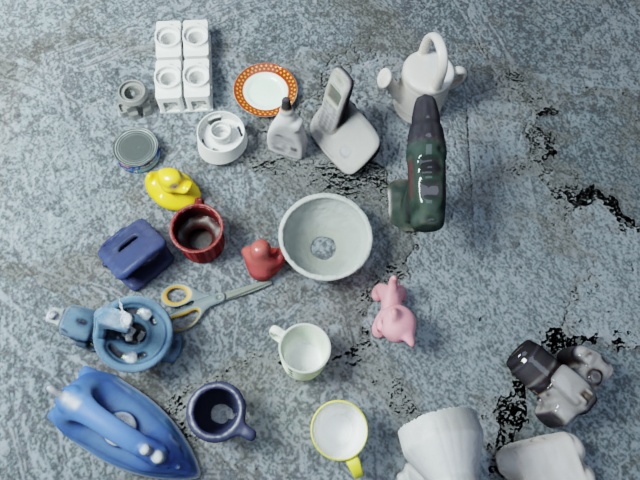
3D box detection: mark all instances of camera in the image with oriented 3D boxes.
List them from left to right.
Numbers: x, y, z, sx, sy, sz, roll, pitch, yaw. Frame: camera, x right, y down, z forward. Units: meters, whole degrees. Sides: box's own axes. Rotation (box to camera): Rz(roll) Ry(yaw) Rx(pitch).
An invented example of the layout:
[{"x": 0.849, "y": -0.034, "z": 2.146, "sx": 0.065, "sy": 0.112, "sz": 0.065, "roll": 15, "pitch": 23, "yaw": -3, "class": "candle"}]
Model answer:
[{"x": 0.398, "y": 0.222, "z": 0.965, "sx": 0.136, "sy": 0.101, "sz": 0.143, "roll": 43, "pitch": 73, "yaw": 12, "class": "camera"}]

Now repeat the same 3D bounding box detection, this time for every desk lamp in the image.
[{"x": 0.185, "y": 0.358, "z": 0.842, "sx": 0.118, "sy": 0.213, "sz": 0.203, "roll": -10, "pitch": 70, "yaw": -7, "class": "desk lamp"}]

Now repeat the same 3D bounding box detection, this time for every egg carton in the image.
[{"x": 0.363, "y": 0.373, "z": 0.924, "sx": 0.150, "sy": 0.069, "sz": 0.107, "roll": -12, "pitch": 71, "yaw": -8, "class": "egg carton"}]

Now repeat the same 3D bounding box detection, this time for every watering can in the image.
[{"x": 0.199, "y": -0.312, "z": 1.101, "sx": 0.173, "sy": 0.194, "sz": 0.101, "roll": -32, "pitch": 74, "yaw": -14, "class": "watering can"}]

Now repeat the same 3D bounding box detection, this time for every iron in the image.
[{"x": -0.299, "y": 0.292, "z": 0.876, "sx": 0.258, "sy": 0.141, "sz": 0.119, "roll": 29, "pitch": 71, "yaw": 7, "class": "iron"}]

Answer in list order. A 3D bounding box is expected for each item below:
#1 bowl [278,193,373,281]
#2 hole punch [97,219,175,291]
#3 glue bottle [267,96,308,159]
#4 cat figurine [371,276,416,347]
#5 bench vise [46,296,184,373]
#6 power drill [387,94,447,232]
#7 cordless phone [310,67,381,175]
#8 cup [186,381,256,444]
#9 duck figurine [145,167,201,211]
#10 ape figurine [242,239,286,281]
[{"x": 0.010, "y": 0.004, "z": 1.037, "sx": 0.167, "sy": 0.075, "sz": 0.167, "roll": 1, "pitch": 70, "yaw": -3, "class": "bowl"}, {"x": -0.328, "y": 0.020, "z": 1.002, "sx": 0.109, "sy": 0.091, "sz": 0.101, "roll": -42, "pitch": 77, "yaw": -16, "class": "hole punch"}, {"x": -0.060, "y": -0.211, "z": 1.060, "sx": 0.078, "sy": 0.173, "sz": 0.037, "roll": 19, "pitch": 70, "yaw": 4, "class": "glue bottle"}, {"x": 0.128, "y": 0.123, "z": 0.976, "sx": 0.067, "sy": 0.118, "sz": 0.128, "roll": 0, "pitch": 70, "yaw": -3, "class": "cat figurine"}, {"x": -0.330, "y": 0.145, "z": 0.886, "sx": 0.207, "sy": 0.220, "sz": 0.121, "roll": -4, "pitch": 70, "yaw": -5, "class": "bench vise"}, {"x": 0.173, "y": -0.110, "z": 1.017, "sx": 0.075, "sy": 0.208, "sz": 0.229, "roll": 0, "pitch": 70, "yaw": -3, "class": "power drill"}, {"x": 0.052, "y": -0.221, "z": 1.064, "sx": 0.094, "sy": 0.185, "sz": 0.147, "roll": -38, "pitch": 76, "yaw": -15, "class": "cordless phone"}, {"x": -0.149, "y": 0.283, "z": 0.913, "sx": 0.117, "sy": 0.095, "sz": 0.092, "roll": 31, "pitch": 71, "yaw": 8, "class": "cup"}, {"x": -0.275, "y": -0.104, "z": 1.054, "sx": 0.104, "sy": 0.086, "sz": 0.077, "roll": 22, "pitch": 70, "yaw": 5, "class": "duck figurine"}, {"x": -0.102, "y": 0.028, "z": 1.012, "sx": 0.077, "sy": 0.092, "sz": 0.076, "roll": 22, "pitch": 70, "yaw": 5, "class": "ape figurine"}]
